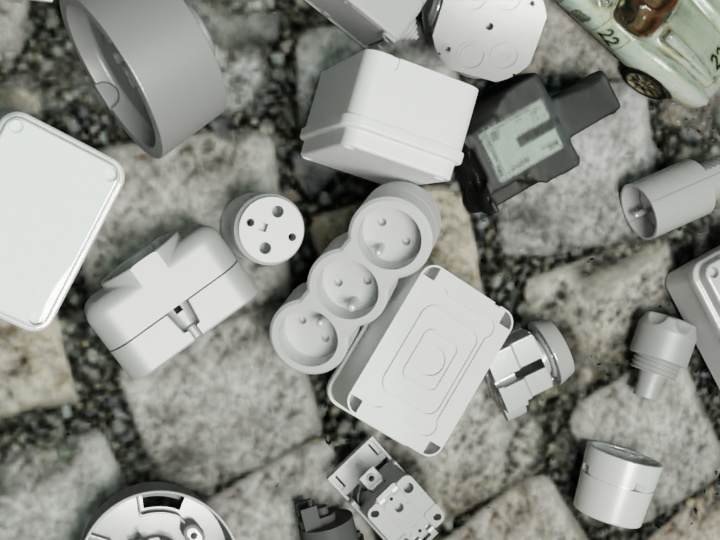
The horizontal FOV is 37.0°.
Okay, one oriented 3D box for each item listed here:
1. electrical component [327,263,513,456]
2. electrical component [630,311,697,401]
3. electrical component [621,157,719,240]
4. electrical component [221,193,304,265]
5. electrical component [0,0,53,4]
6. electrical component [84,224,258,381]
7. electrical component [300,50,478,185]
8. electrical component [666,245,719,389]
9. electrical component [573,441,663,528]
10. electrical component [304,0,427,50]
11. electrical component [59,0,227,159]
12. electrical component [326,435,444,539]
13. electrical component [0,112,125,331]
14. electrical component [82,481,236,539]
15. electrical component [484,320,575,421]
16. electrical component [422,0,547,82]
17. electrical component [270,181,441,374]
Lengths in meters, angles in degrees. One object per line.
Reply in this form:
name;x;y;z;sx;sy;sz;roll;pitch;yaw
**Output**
electrical component;0.038;0.057;0.719;0.078;0.057;0.113;33;85;-16
electrical component;0.217;0.063;0.782;0.043;0.043;0.062;19;90;-17
electrical component;0.235;-0.056;0.777;0.081;0.043;0.043;-23;101;-14
electrical component;-0.062;-0.027;0.683;0.045;0.055;0.045;-1;95;-17
electrical component;-0.218;-0.182;0.619;0.081;0.064;0.042;2;93;-17
electrical component;-0.121;0.015;0.669;0.095;0.054;0.059;-37;104;-11
electrical component;0.015;-0.090;0.671;0.078;0.113;0.057;17;87;-18
electrical component;0.287;0.034;0.781;0.078;0.057;0.113;-27;89;-13
electrical component;0.184;0.154;0.774;0.055;0.055;0.047;14;94;-18
electrical component;0.005;-0.185;0.687;0.096;0.062;0.061;36;84;-16
electrical component;-0.121;-0.127;0.633;0.060;0.108;0.108;-34;103;-18
electrical component;0.021;0.156;0.719;0.042;0.064;0.081;-43;105;-9
electrical component;-0.199;-0.029;0.640;0.078;0.057;0.113;28;86;-17
electrical component;-0.128;0.184;0.675;0.099;0.064;0.099;-1;95;-17
electrical component;0.115;0.065;0.750;0.055;0.048;0.066;-25;101;-6
electrical component;0.082;-0.165;0.707;0.080;0.051;0.080;-1;115;-1
electrical component;0.000;0.000;0.695;0.052;0.073;0.138;38;113;-2
